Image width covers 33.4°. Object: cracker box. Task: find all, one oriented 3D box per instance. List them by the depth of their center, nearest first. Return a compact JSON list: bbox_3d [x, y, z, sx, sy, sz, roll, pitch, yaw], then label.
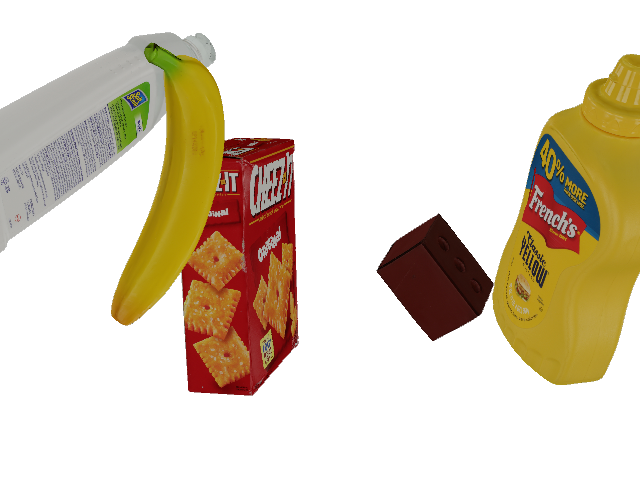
[{"bbox_3d":[-0.071,0.018,0.998,0.072,0.214,0.164,2,12,14],"label":"cracker box"}]

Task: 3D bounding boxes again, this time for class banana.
[{"bbox_3d":[-0.095,-0.037,0.675,0.069,0.198,0.037,-12,36,-36],"label":"banana"}]

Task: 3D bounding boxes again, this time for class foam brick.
[{"bbox_3d":[0.093,0.030,0.859,0.051,0.078,0.053,-33,11,32],"label":"foam brick"}]

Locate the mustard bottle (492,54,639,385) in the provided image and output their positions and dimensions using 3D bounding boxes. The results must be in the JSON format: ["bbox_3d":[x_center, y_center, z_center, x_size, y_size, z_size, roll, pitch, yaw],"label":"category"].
[{"bbox_3d":[0.149,-0.016,0.598,0.058,0.192,0.096,-3,40,-16],"label":"mustard bottle"}]

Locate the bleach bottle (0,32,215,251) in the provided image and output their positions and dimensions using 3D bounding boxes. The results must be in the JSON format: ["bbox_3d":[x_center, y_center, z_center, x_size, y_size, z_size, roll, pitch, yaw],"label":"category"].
[{"bbox_3d":[-0.190,-0.095,0.878,0.250,0.068,0.103,-37,-26,-26],"label":"bleach bottle"}]
